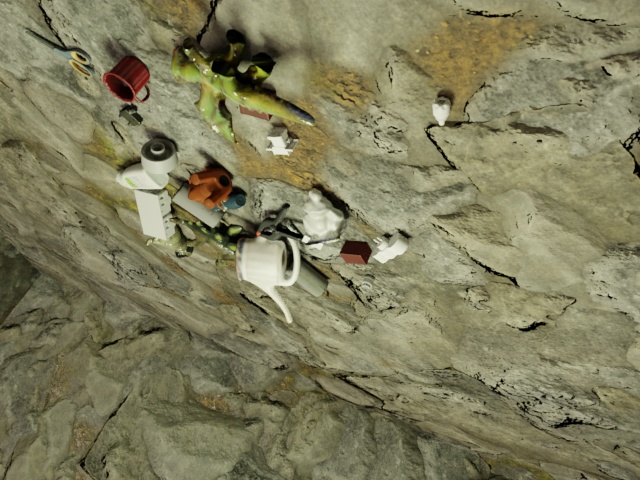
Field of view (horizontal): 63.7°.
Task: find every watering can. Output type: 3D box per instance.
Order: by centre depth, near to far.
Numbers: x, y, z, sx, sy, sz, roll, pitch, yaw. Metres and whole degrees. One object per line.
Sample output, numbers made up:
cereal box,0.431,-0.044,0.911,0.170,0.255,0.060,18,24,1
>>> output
watering can,-0.179,0.114,1.743,0.224,0.105,0.343,6,106,10

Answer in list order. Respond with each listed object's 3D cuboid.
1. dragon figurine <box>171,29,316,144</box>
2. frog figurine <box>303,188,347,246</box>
dragon figurine,-0.194,-0.316,1.156,0.412,0.124,0.238,43,149,8
frog figurine,0.004,-0.074,1.476,0.137,0.124,0.158,-3,104,53
